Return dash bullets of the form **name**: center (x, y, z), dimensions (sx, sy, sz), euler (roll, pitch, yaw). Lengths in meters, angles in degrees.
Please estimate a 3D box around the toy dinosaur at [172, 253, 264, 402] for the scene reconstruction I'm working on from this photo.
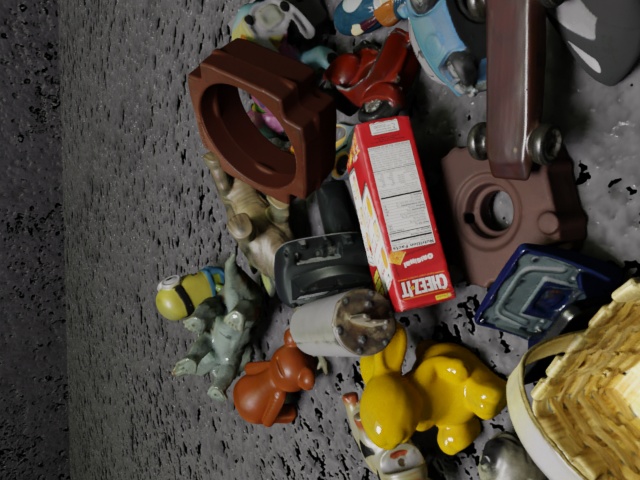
- **toy dinosaur**: center (-0.163, 0.147, 0.990), dimensions (0.131, 0.192, 0.404), euler (27, 121, -1)

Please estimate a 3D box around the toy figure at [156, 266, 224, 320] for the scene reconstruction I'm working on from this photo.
- **toy figure**: center (-0.241, 0.103, 1.084), dimensions (0.089, 0.180, 0.082), euler (60, 139, 24)

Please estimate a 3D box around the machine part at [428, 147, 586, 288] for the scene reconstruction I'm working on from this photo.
- **machine part**: center (0.196, -0.032, 0.591), dimensions (0.180, 0.056, 0.179), euler (9, 102, 53)

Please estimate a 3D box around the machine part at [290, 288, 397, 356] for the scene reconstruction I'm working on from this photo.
- **machine part**: center (0.022, 0.106, 0.664), dimensions (0.243, 0.079, 0.079), euler (147, 112, -67)

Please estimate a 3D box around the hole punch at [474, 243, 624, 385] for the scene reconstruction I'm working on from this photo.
- **hole punch**: center (0.226, 0.067, 0.516), dimensions (0.092, 0.116, 0.142), euler (57, 138, 44)

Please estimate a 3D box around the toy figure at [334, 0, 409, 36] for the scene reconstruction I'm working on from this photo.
- **toy figure**: center (0.080, -0.301, 0.700), dimensions (0.155, 0.058, 0.064), euler (10, 100, 52)

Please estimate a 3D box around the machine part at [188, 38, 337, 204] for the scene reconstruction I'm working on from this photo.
- **machine part**: center (-0.077, -0.163, 0.755), dimensions (0.201, 0.087, 0.201), euler (29, 149, 21)

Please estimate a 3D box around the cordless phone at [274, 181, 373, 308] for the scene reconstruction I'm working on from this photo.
- **cordless phone**: center (-0.002, -0.002, 0.786), dimensions (0.088, 0.147, 0.184), euler (115, 144, -66)

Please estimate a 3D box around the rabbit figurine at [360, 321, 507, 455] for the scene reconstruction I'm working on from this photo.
- **rabbit figurine**: center (0.114, 0.176, 0.633), dimensions (0.162, 0.173, 0.121), euler (57, 140, 25)

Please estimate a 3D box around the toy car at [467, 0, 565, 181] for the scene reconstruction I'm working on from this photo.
- **toy car**: center (0.185, -0.158, 0.503), dimensions (0.089, 0.053, 0.202), euler (13, 114, 51)

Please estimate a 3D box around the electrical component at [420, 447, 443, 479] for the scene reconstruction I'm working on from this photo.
- **electrical component**: center (0.144, 0.329, 0.739), dimensions (0.063, 0.021, 0.094), euler (51, 131, 35)

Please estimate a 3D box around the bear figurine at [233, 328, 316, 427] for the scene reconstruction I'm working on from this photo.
- **bear figurine**: center (-0.062, 0.242, 0.947), dimensions (0.196, 0.132, 0.120), euler (-44, 61, 26)

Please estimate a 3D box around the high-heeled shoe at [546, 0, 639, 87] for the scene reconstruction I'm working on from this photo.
- **high-heeled shoe**: center (0.229, -0.255, 0.528), dimensions (0.249, 0.086, 0.145), euler (-114, 5, -50)

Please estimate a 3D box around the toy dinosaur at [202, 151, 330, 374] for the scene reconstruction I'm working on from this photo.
- **toy dinosaur**: center (-0.090, -0.006, 0.890), dimensions (0.198, 0.105, 0.472), euler (82, 165, -59)

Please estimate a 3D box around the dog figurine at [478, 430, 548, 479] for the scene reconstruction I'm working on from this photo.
- **dog figurine**: center (0.233, 0.323, 0.572), dimensions (0.172, 0.121, 0.190), euler (22, 97, 14)

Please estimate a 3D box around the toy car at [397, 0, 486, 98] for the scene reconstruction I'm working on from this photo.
- **toy car**: center (0.151, -0.230, 0.596), dimensions (0.103, 0.109, 0.161), euler (160, 90, -75)

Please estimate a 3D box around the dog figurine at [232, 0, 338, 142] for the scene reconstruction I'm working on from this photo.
- **dog figurine**: center (-0.084, -0.251, 0.848), dimensions (0.191, 0.108, 0.219), euler (45, 151, -14)

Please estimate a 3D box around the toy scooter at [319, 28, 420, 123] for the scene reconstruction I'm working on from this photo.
- **toy scooter**: center (0.072, -0.221, 0.707), dimensions (0.135, 0.075, 0.184), euler (-59, 34, 10)

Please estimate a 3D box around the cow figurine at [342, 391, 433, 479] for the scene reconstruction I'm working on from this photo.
- **cow figurine**: center (0.089, 0.277, 0.707), dimensions (0.195, 0.085, 0.127), euler (-171, 64, -82)
